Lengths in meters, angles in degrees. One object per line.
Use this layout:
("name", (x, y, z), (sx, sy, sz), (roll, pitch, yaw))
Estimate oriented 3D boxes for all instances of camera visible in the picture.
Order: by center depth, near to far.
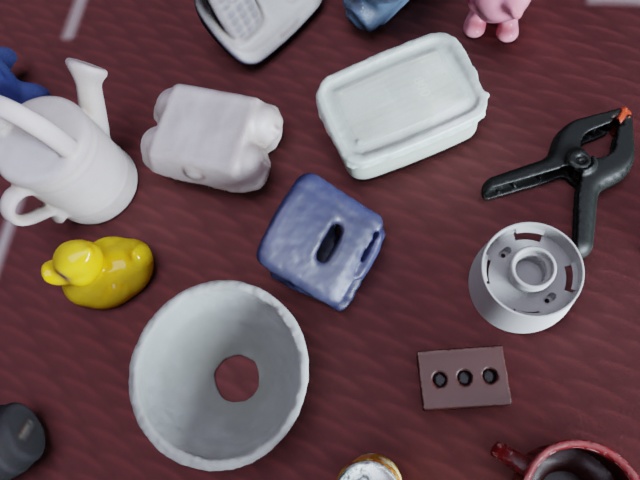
("camera", (-0.333, 0.223, 0.529), (0.137, 0.101, 0.143), (-27, 71, -1))

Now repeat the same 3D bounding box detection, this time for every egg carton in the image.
("egg carton", (-0.118, -0.109, 0.625), (0.150, 0.069, 0.107), (12, 74, 11))

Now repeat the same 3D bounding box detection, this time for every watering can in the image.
("watering can", (-0.270, -0.101, 0.576), (0.100, 0.194, 0.173), (1, 72, 8))

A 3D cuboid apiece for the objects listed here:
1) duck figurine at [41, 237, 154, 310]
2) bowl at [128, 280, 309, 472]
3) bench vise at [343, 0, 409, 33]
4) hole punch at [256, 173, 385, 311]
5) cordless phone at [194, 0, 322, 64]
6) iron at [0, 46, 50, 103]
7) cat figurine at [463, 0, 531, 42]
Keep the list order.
("duck figurine", (-0.231, 0.026, 0.587), (0.104, 0.086, 0.077), (-17, 71, 2))
("bowl", (-0.087, 0.126, 0.541), (0.167, 0.075, 0.167), (-2, 72, 7))
("bench vise", (0.099, -0.348, 0.593), (0.121, 0.220, 0.207), (33, 79, 16))
("hole punch", (0.005, 0.002, 0.560), (0.101, 0.091, 0.109), (25, 77, 15))
("cordless phone", (-0.077, -0.297, 0.618), (0.094, 0.185, 0.148), (39, 81, 18))
("iron", (-0.446, -0.128, 0.637), (0.258, 0.141, 0.118), (-43, 72, -7))
("cat figurine", (0.196, -0.276, 0.611), (0.067, 0.118, 0.128), (14, 75, 12))
